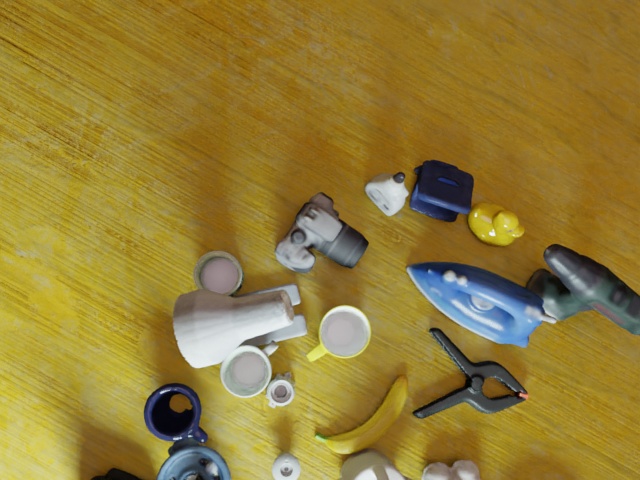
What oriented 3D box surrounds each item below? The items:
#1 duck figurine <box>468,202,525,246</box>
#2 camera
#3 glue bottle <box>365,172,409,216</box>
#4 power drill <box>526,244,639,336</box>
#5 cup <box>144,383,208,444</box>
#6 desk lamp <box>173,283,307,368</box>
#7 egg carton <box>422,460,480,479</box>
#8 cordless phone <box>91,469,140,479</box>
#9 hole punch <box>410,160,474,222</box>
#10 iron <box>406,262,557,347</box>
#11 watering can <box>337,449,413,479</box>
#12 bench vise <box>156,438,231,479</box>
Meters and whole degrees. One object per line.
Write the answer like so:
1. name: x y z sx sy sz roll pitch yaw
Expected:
1. duck figurine: 0.333 -0.034 1.071 0.104 0.086 0.077 33 80 0
2. camera: 0.009 0.004 1.025 0.137 0.100 0.143 34 80 0
3. glue bottle: 0.126 -0.092 1.013 0.037 0.173 0.078 -41 87 -9
4. power drill: 0.450 0.088 1.003 0.229 0.208 0.076 31 80 -1
5. cup: -0.231 0.292 0.963 0.118 0.095 0.092 40 80 1
6. desk lamp: -0.122 0.127 0.937 0.203 0.213 0.118 -13 83 -7
7. egg carton: 0.232 0.464 0.999 0.107 0.069 0.150 -6 83 -6
8. cordless phone: -0.317 0.435 0.888 0.147 0.185 0.094 19 81 -3
9. hole punch: 0.228 -0.097 1.066 0.108 0.091 0.101 17 81 -3
10. iron: 0.285 0.098 1.019 0.258 0.141 0.119 24 80 -2
11. watering can: 0.101 0.409 0.930 0.173 0.194 0.101 -21 84 -8
12. bench vise: -0.172 0.411 0.889 0.207 0.219 0.121 42 80 1
